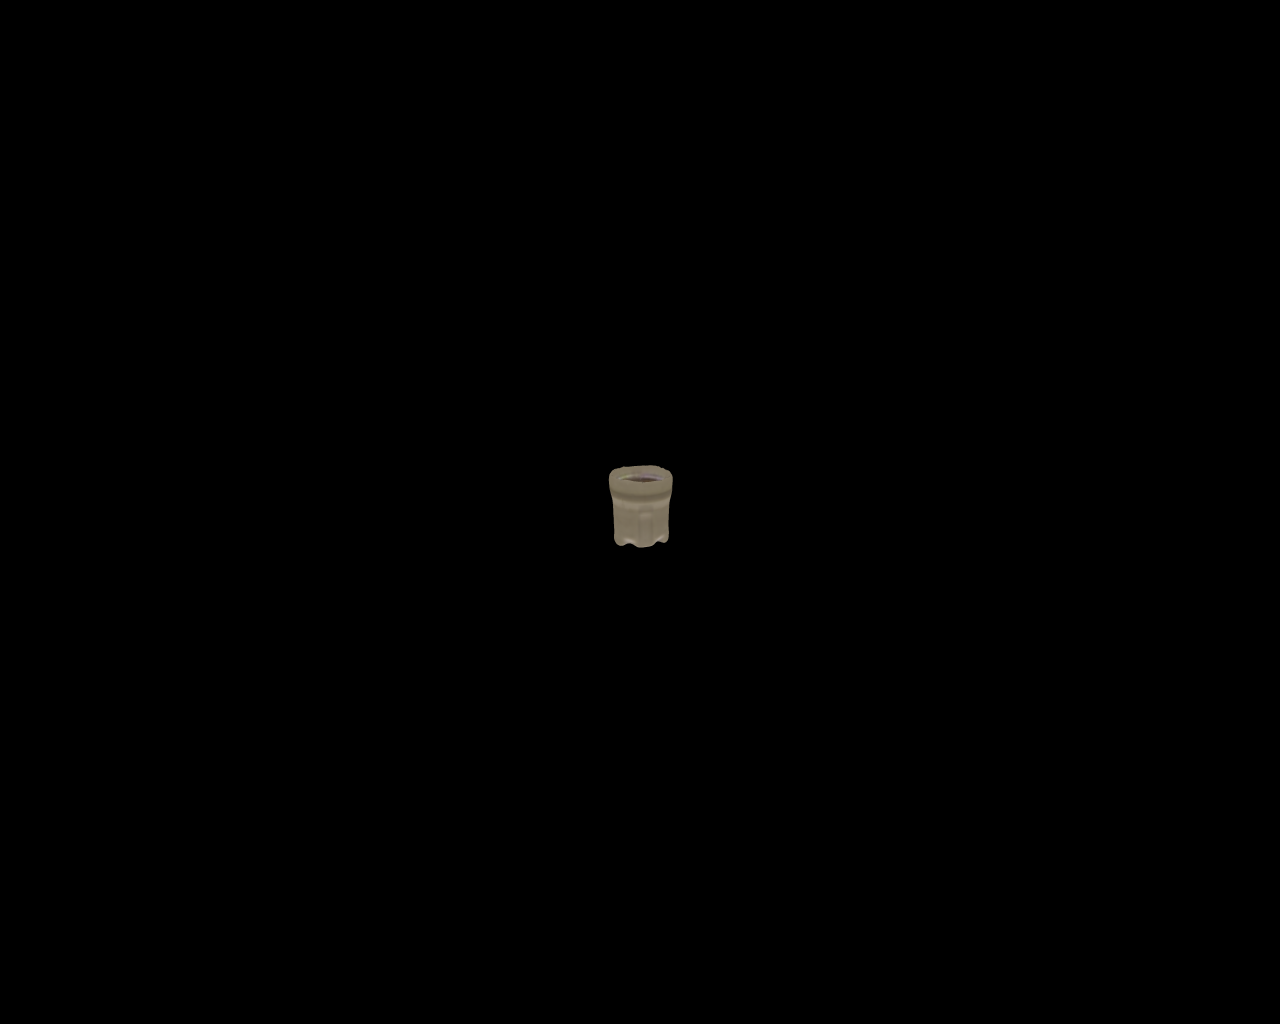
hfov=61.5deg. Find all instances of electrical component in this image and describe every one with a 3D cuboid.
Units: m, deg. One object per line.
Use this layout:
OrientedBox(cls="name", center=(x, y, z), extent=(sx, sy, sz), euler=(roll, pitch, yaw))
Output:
OrientedBox(cls="electrical component", center=(0.001, -0.003, 0.650), extent=(0.040, 0.046, 0.040), euler=(0, 19, 0))
